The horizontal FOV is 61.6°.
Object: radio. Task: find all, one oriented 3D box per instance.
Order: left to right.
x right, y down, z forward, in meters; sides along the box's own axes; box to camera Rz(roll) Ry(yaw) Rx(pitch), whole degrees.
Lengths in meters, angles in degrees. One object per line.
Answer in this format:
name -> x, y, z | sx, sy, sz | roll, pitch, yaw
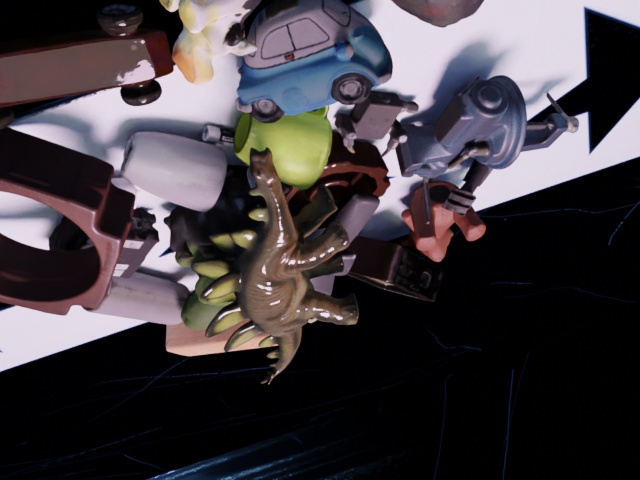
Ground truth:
radio -> 0.133, 0.055, 1.010 | 0.131, 0.073, 0.229 | 13, 174, 36

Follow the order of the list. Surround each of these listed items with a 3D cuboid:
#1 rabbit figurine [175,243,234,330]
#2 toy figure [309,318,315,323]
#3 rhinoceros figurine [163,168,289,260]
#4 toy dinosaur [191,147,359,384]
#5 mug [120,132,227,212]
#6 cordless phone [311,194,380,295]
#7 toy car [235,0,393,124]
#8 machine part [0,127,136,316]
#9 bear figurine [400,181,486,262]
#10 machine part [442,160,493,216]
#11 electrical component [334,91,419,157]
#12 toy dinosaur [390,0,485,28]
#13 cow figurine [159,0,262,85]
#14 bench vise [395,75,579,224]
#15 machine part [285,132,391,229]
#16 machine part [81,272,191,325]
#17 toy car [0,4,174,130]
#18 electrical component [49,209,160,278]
rabbit figurine -> -0.170, 0.070, 0.877 | 0.159, 0.121, 0.170 | -19, 147, -51
toy figure -> -0.075, 0.146, 1.109 | 0.180, 0.082, 0.089 | -16, 155, 2
rhinoceros figurine -> -0.124, -0.037, 0.722 | 0.190, 0.112, 0.073 | -19, 172, 28
toy dinosaur -> -0.055, 0.070, 0.708 | 0.199, 0.105, 0.470 | -12, 137, -3
mug -> -0.179, -0.084, 0.636 | 0.107, 0.081, 0.110 | 18, 164, -32
cordless phone -> -0.002, -0.003, 0.781 | 0.146, 0.089, 0.184 | 5, 140, -30
toy car -> -0.015, -0.187, 0.525 | 0.162, 0.109, 0.102 | -11, 131, 10
machine part -> -0.319, -0.016, 0.588 | 0.201, 0.087, 0.201 | 18, 131, -20
bear figurine -> 0.202, -0.010, 0.944 | 0.120, 0.132, 0.195 | -10, 146, -3
machine part -> 0.241, -0.095, 0.841 | 0.139, 0.039, 0.084 | -50, 175, -32
electrical component -> 0.072, -0.148, 0.693 | 0.102, 0.045, 0.078 | 1, 148, -33
toy dinosaur -> 0.065, -0.229, 0.384 | 0.131, 0.192, 0.404 | -31, 149, 27
cow figurine -> -0.082, -0.212, 0.454 | 0.098, 0.068, 0.167 | -27, 157, -30
bench vise -> 0.232, -0.138, 0.735 | 0.241, 0.129, 0.223 | -7, 153, -13
machine part -> 0.010, -0.079, 0.772 | 0.179, 0.056, 0.179 | -14, 154, -7
machine part -> -0.297, 0.091, 0.876 | 0.079, 0.079, 0.243 | -31, 151, 24
toy car -> -0.237, -0.156, 0.482 | 0.202, 0.053, 0.089 | -15, 132, -11
electrical component -> -0.303, 0.007, 0.738 | 0.115, 0.058, 0.134 | 13, 140, -41
